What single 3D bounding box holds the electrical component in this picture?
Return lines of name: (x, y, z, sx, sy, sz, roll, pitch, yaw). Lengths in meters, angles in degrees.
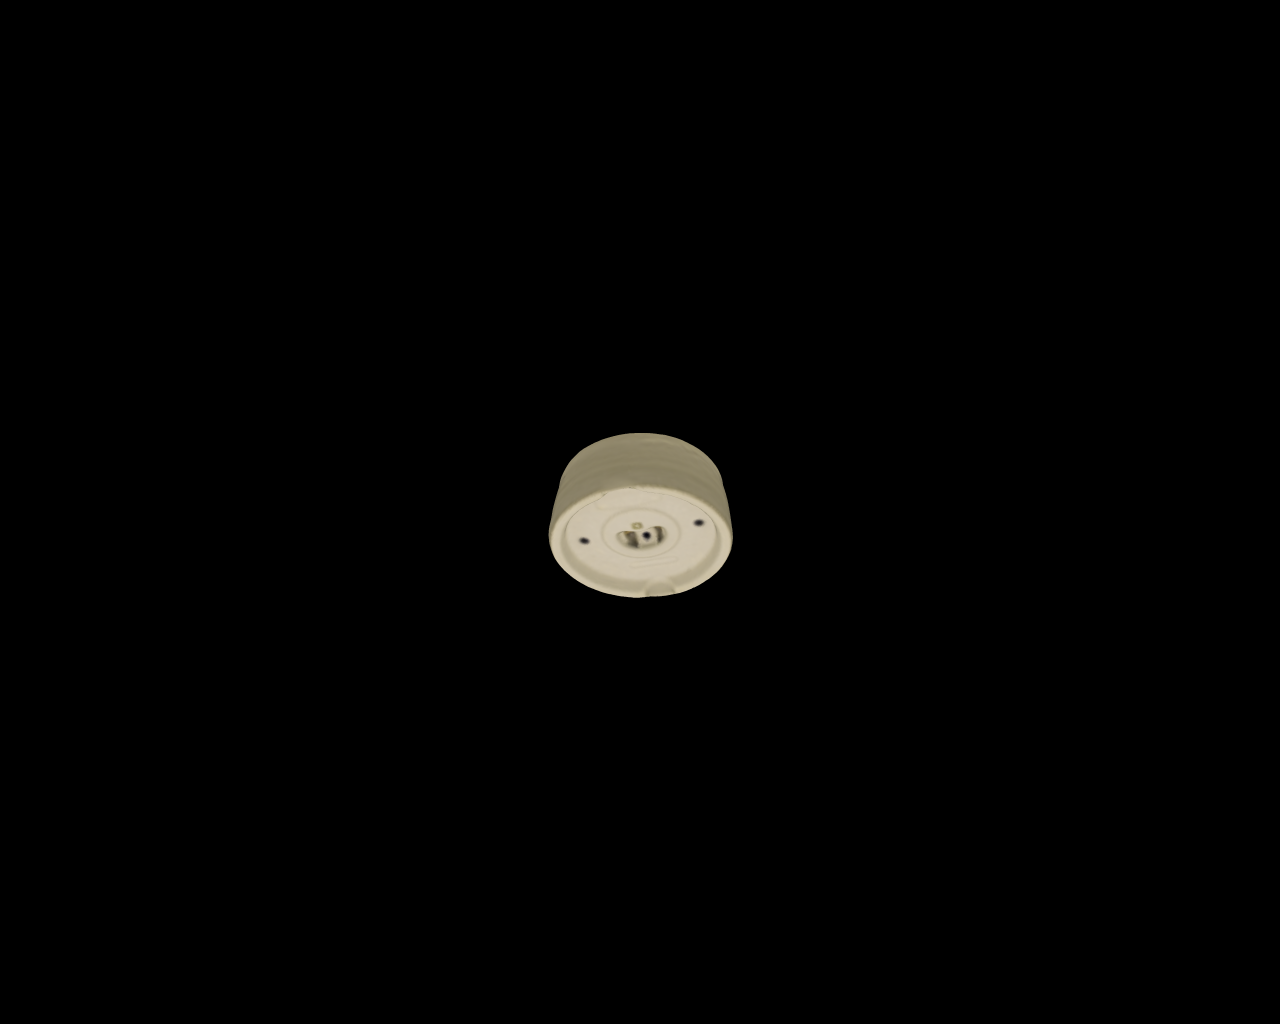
electrical component: (0.001, -0.003, 0.650, 0.108, 0.060, 0.108, 0, -40, 0)
